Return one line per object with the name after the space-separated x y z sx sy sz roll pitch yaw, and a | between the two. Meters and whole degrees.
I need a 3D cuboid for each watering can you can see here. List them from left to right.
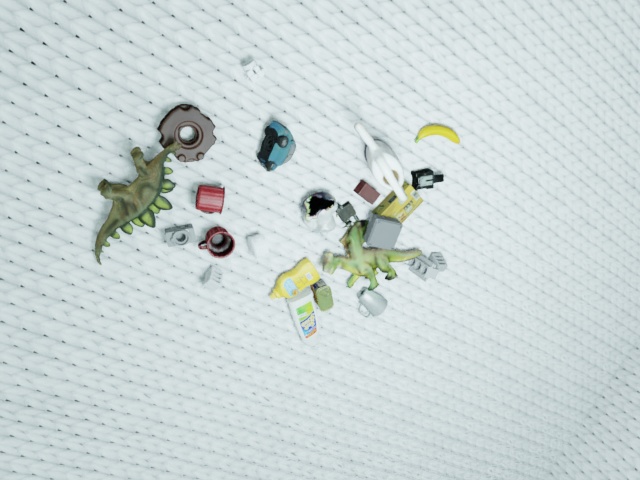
0.201 -0.283 1.745 0.103 0.229 0.342 -30 117 11 | watering can

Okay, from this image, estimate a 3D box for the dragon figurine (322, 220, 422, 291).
0.184 0.041 1.919 0.414 0.122 0.240 -28 107 -21 | dragon figurine

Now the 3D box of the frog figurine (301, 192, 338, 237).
0.006 -0.091 1.813 0.138 0.124 0.157 -48 154 -9 | frog figurine
